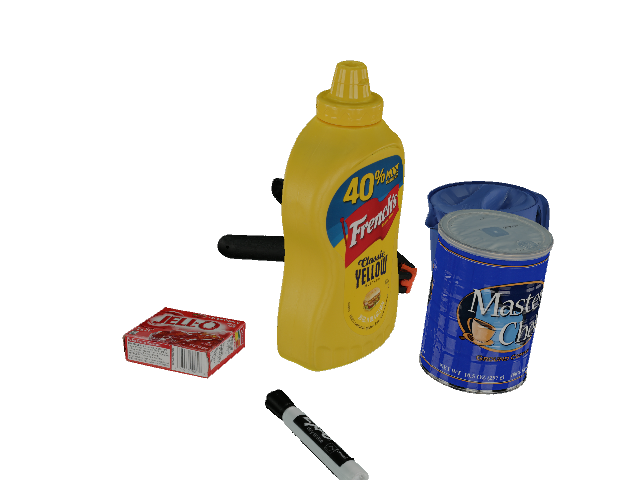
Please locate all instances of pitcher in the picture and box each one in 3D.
[{"bbox_3d":[0.209,0.052,1.336,0.149,0.243,0.145,2,21,10],"label":"pitcher"}]

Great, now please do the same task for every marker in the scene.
[{"bbox_3d":[-0.006,0.152,0.828,0.020,0.020,0.121,0,25,-39],"label":"marker"}]

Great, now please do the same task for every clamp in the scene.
[{"bbox_3d":[0.001,0.009,1.167,0.210,0.036,0.164,27,36,15],"label":"clamp"}]

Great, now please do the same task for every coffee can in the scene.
[{"bbox_3d":[0.150,0.054,0.978,0.103,0.140,0.103,5,23,-2],"label":"coffee can"}]

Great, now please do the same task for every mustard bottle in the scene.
[{"bbox_3d":[0.015,-0.019,0.677,0.058,0.192,0.096,21,30,36],"label":"mustard bottle"}]

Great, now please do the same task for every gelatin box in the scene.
[{"bbox_3d":[-0.124,0.091,0.976,0.089,0.030,0.073,9,20,22],"label":"gelatin box"}]
